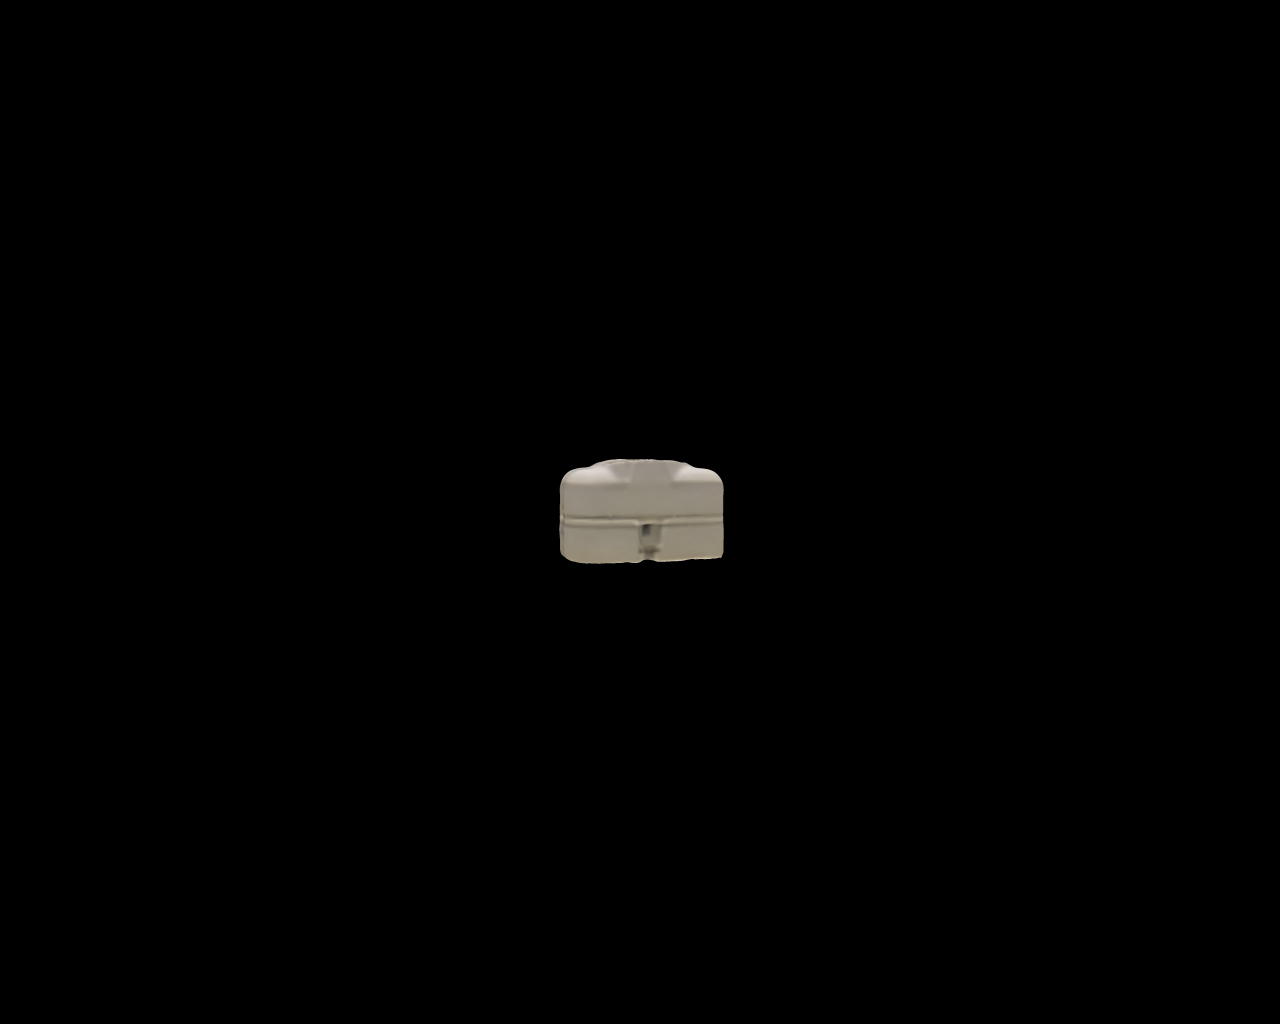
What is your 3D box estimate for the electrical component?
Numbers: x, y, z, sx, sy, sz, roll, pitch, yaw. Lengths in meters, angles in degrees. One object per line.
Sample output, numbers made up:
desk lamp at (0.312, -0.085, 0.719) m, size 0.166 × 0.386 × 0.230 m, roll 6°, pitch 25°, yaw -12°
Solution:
electrical component at (0.001, -0.003, 0.650) m, size 0.095 × 0.059 × 0.054 m, roll -1°, pitch 4°, yaw -11°
